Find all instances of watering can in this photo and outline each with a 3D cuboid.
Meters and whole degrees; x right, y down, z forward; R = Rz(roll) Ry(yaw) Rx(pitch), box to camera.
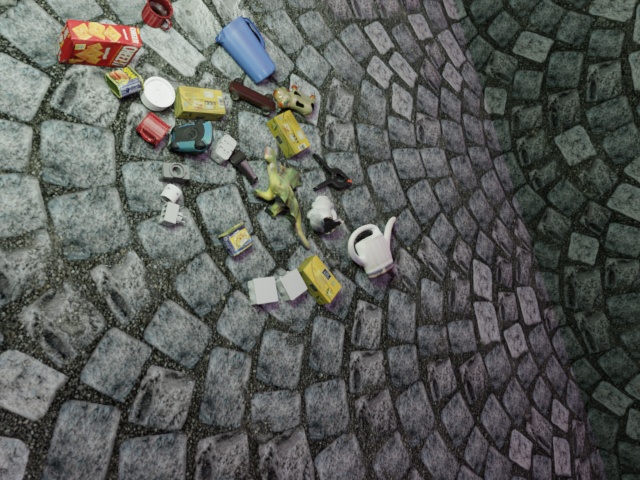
[{"bbox_3d":[0.254,0.032,2.199,0.351,0.103,0.224,-23,91,-42],"label":"watering can"}]

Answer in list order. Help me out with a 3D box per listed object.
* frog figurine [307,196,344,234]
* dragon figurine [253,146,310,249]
[{"bbox_3d":[0.006,-0.104,2.066,0.138,0.120,0.162,-5,43,-32],"label":"frog figurine"},{"bbox_3d":[-0.115,-0.180,1.982,0.403,0.121,0.248,56,41,-32],"label":"dragon figurine"}]
